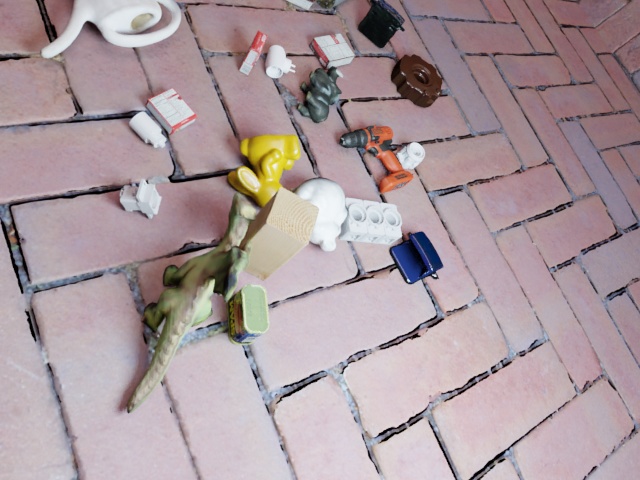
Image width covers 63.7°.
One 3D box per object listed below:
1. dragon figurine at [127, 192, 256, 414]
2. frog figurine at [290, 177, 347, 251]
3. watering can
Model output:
[{"bbox_3d":[-0.206,0.090,0.903,0.121,0.239,0.420,30,52,-20],"label":"dragon figurine"},{"bbox_3d":[0.004,-0.059,1.176,0.136,0.121,0.163,22,42,-42],"label":"frog figurine"},{"bbox_3d":[-0.485,-0.520,1.148,0.352,0.102,0.225,-30,83,-36],"label":"watering can"}]
